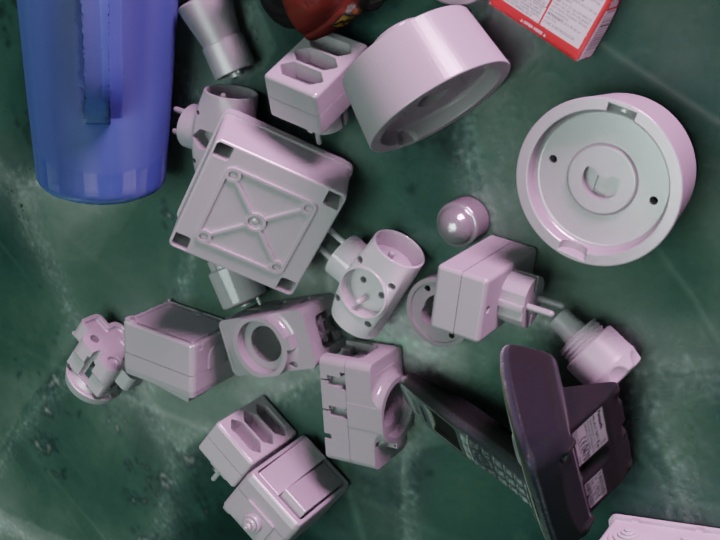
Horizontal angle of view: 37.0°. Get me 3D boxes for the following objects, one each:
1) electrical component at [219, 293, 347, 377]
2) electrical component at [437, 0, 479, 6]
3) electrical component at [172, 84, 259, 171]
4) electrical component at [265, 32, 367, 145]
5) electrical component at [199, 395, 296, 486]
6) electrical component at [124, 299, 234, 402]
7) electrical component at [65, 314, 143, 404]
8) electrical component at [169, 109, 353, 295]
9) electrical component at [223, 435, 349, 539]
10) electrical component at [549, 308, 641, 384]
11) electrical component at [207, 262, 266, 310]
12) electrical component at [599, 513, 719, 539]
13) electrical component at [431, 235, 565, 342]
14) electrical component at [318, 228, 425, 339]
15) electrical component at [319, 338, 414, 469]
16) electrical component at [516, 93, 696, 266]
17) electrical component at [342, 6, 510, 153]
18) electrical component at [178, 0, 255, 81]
[{"bbox_3d":[-0.066,0.055,0.887,0.089,0.056,0.050,-9,101,35],"label":"electrical component"},{"bbox_3d":[0.069,-0.248,0.689,0.052,0.073,0.138,4,135,-6],"label":"electrical component"},{"bbox_3d":[-0.122,-0.112,0.874,0.079,0.043,0.077,21,117,26],"label":"electrical component"},{"bbox_3d":[-0.029,-0.127,0.799,0.047,0.065,0.076,26,148,24],"label":"electrical component"},{"bbox_3d":[-0.107,0.160,0.944,0.047,0.066,0.076,47,125,12],"label":"electrical component"},{"bbox_3d":[-0.164,0.070,0.954,0.096,0.062,0.061,16,114,28],"label":"electrical component"},{"bbox_3d":[-0.243,0.090,1.016,0.078,0.058,0.057,46,122,12],"label":"electrical component"},{"bbox_3d":[-0.077,-0.051,0.830,0.109,0.056,0.108,23,123,-12],"label":"electrical component"},{"bbox_3d":[-0.064,0.191,0.907,0.061,0.096,0.061,46,125,12],"label":"electrical component"},{"bbox_3d":[0.159,0.054,0.745,0.062,0.043,0.043,46,125,14],"label":"electrical component"},{"bbox_3d":[-0.109,-0.003,0.905,0.040,0.040,0.078,-21,93,37],"label":"electrical component"},{"bbox_3d":[0.216,0.229,0.764,0.100,0.048,0.099,1,107,33],"label":"electrical component"},{"bbox_3d":[0.103,0.017,0.745,0.076,0.083,0.047,19,115,27],"label":"electrical component"},{"bbox_3d":[0.000,0.000,0.831,0.079,0.044,0.077,41,124,15],"label":"electrical component"},{"bbox_3d":[0.007,0.107,0.860,0.056,0.050,0.089,7,110,31],"label":"electrical component"},{"bbox_3d":[0.162,-0.062,0.692,0.108,0.060,0.108,12,113,30],"label":"electrical component"},{"bbox_3d":[0.039,-0.134,0.724,0.108,0.108,0.060,-36,79,36],"label":"electrical component"},{"bbox_3d":[-0.110,-0.182,0.844,0.044,0.044,0.065,-17,101,36],"label":"electrical component"}]
